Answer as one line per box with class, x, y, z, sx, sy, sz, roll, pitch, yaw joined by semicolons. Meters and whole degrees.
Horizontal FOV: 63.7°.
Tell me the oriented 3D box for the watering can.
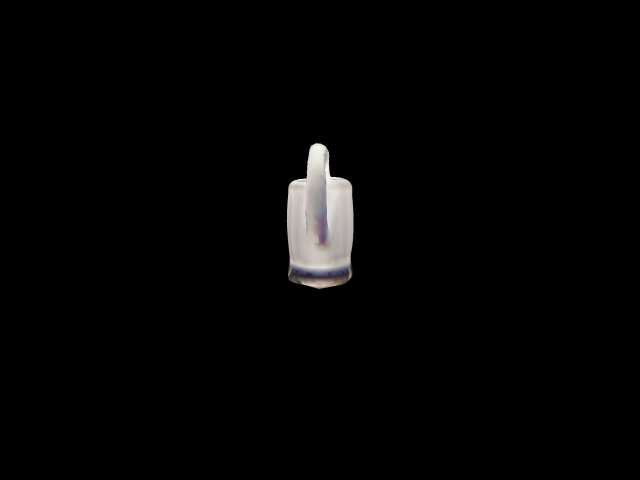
watering can;0.003;-0.043;0.850;0.104;0.223;0.349;0;6;2
